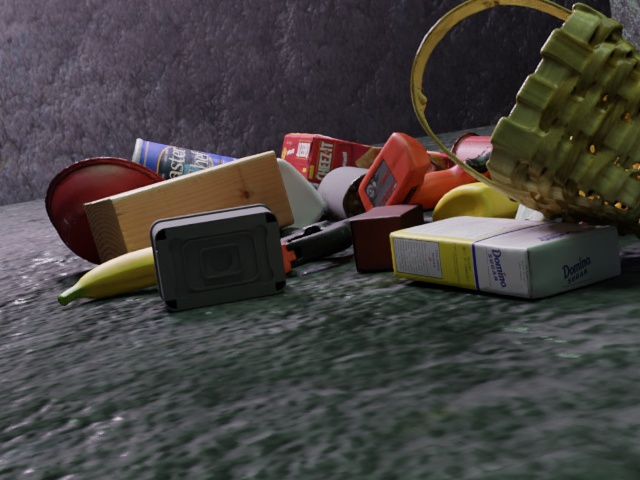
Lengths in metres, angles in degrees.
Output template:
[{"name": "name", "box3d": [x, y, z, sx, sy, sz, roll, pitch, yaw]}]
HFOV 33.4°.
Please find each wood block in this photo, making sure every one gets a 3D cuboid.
[{"name": "wood block", "box3d": [-0.145, -0.028, 1.201, 0.205, 0.091, 0.090, -19, 7, -31]}]

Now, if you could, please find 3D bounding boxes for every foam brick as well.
[{"name": "foam brick", "box3d": [0.067, -0.002, 1.016, 0.051, 0.053, 0.078, -5, 9, 22]}]

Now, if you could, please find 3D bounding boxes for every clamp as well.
[{"name": "clamp", "box3d": [-0.007, 0.001, 1.127, 0.165, 0.036, 0.209, -13, 6, 30]}]

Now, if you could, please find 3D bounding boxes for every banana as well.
[{"name": "banana", "box3d": [-0.156, 0.031, 1.049, 0.198, 0.037, 0.069, -14, 28, 11]}]

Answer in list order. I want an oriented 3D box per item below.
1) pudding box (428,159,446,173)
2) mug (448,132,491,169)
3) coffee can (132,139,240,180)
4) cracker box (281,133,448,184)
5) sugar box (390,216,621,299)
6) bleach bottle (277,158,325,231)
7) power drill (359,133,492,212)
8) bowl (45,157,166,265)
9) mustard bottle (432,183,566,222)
[{"name": "pudding box", "box3d": [0.133, -0.067, 1.269, 0.113, 0.039, 0.090, 34, -1, -14]}, {"name": "mug", "box3d": [0.223, -0.088, 1.411, 0.082, 0.093, 0.117, 7, 46, 46]}, {"name": "coffee can", "box3d": [-0.168, -0.062, 1.328, 0.140, 0.103, 0.103, 10, 4, -11]}, {"name": "cracker box", "box3d": [0.065, -0.104, 1.518, 0.213, 0.072, 0.164, 8, 3, -16]}, {"name": "sugar box", "box3d": [0.144, 0.011, 0.859, 0.093, 0.048, 0.176, -13, 12, -29]}, {"name": "bleach bottle", "box3d": [-0.074, -0.058, 1.430, 0.068, 0.102, 0.251, -49, 15, -8]}, {"name": "power drill", "box3d": [0.147, -0.075, 1.099, 0.187, 0.057, 0.185, -5, -37, -32]}, {"name": "bowl", "box3d": [-0.247, -0.019, 1.257, 0.162, 0.162, 0.055, -7, 43, 7]}, {"name": "mustard bottle", "box3d": [0.216, -0.039, 1.093, 0.191, 0.058, 0.096, -12, -12, -30]}]
